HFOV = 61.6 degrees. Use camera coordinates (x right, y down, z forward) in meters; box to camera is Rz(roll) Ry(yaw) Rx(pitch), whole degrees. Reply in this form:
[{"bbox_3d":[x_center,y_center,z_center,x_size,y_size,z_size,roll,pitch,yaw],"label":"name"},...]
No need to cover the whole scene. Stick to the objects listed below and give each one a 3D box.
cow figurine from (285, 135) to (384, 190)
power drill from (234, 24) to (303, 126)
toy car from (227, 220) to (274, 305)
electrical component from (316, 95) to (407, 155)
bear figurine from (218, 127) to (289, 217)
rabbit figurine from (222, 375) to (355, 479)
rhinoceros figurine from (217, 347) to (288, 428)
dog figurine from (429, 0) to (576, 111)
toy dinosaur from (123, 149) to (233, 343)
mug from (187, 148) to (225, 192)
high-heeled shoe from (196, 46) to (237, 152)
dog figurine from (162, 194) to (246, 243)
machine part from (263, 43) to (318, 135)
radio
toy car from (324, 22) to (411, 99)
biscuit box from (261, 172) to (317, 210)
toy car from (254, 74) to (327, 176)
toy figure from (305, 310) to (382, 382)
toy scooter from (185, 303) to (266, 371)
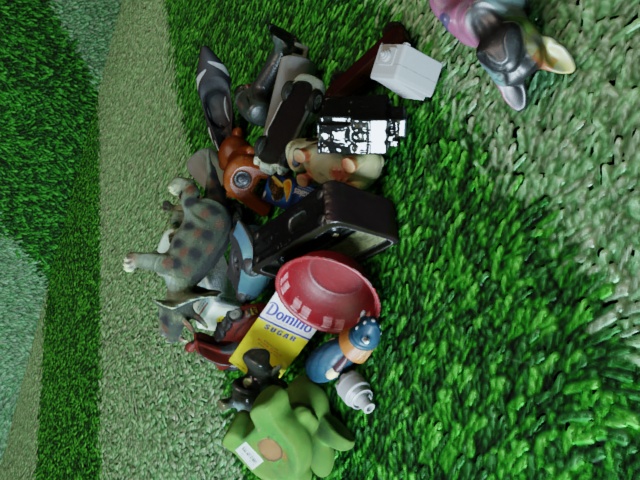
[{"bbox_3d":[0.018,-0.135,0.891,0.195,0.127,0.085,18,124,39],"label":"cow figurine"},{"bbox_3d":[-0.126,-0.364,1.186,0.207,0.086,0.232,-51,33,22],"label":"power drill"},{"bbox_3d":[-0.111,0.042,0.994,0.109,0.103,0.161,-121,32,-42],"label":"toy car"},{"bbox_3d":[0.065,-0.178,0.820,0.115,0.134,0.058,-81,-11,-54],"label":"electrical component"},{"bbox_3d":[-0.153,-0.151,1.139,0.120,0.132,0.196,-60,20,17],"label":"bear figurine"},{"bbox_3d":[-0.026,0.262,0.782,0.159,0.170,0.121,38,117,8],"label":"rabbit figurine"},{"bbox_3d":[-0.100,0.258,0.869,0.073,0.112,0.190,29,135,36],"label":"rhinoceros figurine"},{"bbox_3d":[0.227,-0.276,0.678,0.108,0.191,0.219,-36,85,37],"label":"dog figurine"},{"bbox_3d":[-0.242,0.001,1.062,0.192,0.131,0.404,19,74,12],"label":"toy dinosaur"},{"bbox_3d":[-0.254,-0.145,1.272,0.107,0.081,0.109,52,157,22],"label":"mug"},{"bbox_3d":[-0.241,-0.310,1.240,0.145,0.086,0.248,-97,-8,-59],"label":"high-heeled shoe"},{"bbox_3d":[-0.237,-0.057,1.232,0.191,0.172,0.121,-4,113,18],"label":"dog figurine"},{"bbox_3d":[-0.059,-0.271,1.066,0.079,0.079,0.243,6,82,54],"label":"machine part"},{"bbox_3d":[-0.002,-0.003,0.844,0.229,0.131,0.073,-31,52,43],"label":"radio"},{"bbox_3d":[0.076,-0.283,0.912,0.202,0.053,0.089,-33,37,43],"label":"toy car"},{"bbox_3d":[-0.031,-0.074,0.970,0.203,0.059,0.062,26,98,53],"label":"biscuit box"},{"bbox_3d":[-0.055,-0.212,0.992,0.074,0.056,0.201,24,86,20],"label":"toy car"},{"bbox_3d":[0.039,0.159,0.792,0.154,0.057,0.064,-41,58,34],"label":"toy figure"},{"bbox_3d":[-0.168,0.180,0.995,0.184,0.135,0.075,-51,41,27],"label":"toy scooter"}]
